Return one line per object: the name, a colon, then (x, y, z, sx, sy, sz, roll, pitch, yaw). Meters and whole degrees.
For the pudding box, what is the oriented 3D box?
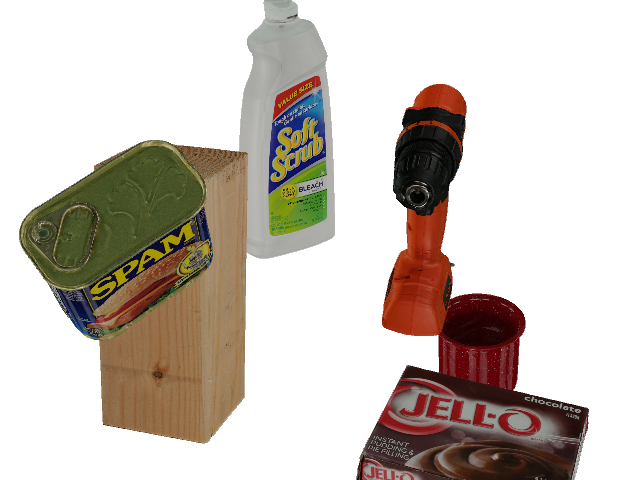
pudding box: (0.087, 0.119, 0.601, 0.114, 0.039, 0.090, 13, 32, 16)

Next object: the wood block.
wood block: (-0.112, 0.037, 0.817, 0.091, 0.206, 0.090, 7, 19, 15)

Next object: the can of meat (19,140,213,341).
can of meat: (-0.112, 0.003, 0.615, 0.102, 0.057, 0.084, -35, -22, -16)

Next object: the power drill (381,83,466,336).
power drill: (0.086, -0.017, 0.882, 0.057, 0.188, 0.184, 9, 31, 10)

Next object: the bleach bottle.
bleach bottle: (-0.039, -0.112, 1.037, 0.102, 0.251, 0.068, -16, 31, -22)

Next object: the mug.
mug: (0.169, 0.108, 1.109, 0.093, 0.081, 0.117, 16, 38, 28)
